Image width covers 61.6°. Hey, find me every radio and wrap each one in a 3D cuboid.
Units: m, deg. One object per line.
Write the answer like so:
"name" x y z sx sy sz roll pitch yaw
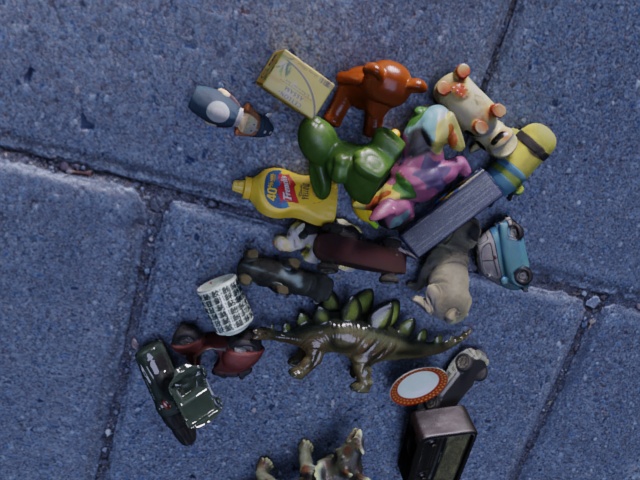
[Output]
"radio" 0.256 0.471 1.203 0.131 0.073 0.229 -2 125 -9

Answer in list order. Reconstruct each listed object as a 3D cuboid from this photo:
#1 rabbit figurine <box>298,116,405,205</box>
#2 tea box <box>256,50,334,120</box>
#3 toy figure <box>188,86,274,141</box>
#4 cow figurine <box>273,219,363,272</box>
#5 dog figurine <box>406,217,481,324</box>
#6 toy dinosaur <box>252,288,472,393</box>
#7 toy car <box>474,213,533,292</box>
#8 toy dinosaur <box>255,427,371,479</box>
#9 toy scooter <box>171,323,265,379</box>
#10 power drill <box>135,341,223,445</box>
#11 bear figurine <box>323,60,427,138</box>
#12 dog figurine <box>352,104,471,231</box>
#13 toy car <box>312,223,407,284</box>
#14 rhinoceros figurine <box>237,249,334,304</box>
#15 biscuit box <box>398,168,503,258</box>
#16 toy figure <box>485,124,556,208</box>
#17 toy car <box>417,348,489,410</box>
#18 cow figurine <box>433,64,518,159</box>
"rabbit figurine" 0.037 -0.145 0.924 0.170 0.159 0.121 34 59 5
"tea box" -0.046 -0.258 0.891 0.098 0.170 0.068 31 100 -16
"toy figure" -0.153 -0.218 0.947 0.154 0.058 0.064 22 142 -18
"cow figurine" -0.003 -0.003 1.036 0.167 0.068 0.098 15 99 -18
"dog figurine" 0.267 0.051 1.055 0.121 0.172 0.190 12 113 -25
"toy dinosaur" 0.091 0.206 1.106 0.471 0.105 0.198 12 102 -19
"toy car" 0.371 0.033 1.102 0.103 0.109 0.161 -14 102 12
"toy dinosaur" -0.059 0.548 1.141 0.405 0.192 0.131 -31 109 -1
"toy scooter" -0.207 0.240 1.075 0.184 0.075 0.135 8 106 -9
"power drill" -0.262 0.302 1.022 0.086 0.207 0.232 -27 96 -29
"bear figurine" 0.092 -0.236 0.911 0.120 0.196 0.131 12 106 -17
"dog figurine" 0.157 -0.122 0.981 0.219 0.109 0.191 -33 124 -9
"toy car" 0.076 0.029 1.006 0.202 0.053 0.089 12 72 -29
"rhinoceros figurine" -0.068 0.076 1.031 0.190 0.112 0.073 14 76 -1
"biscuit box" 0.245 -0.051 1.026 0.203 0.059 0.063 -38 94 14
"toy figure" 0.383 -0.145 1.050 0.082 0.089 0.180 40 95 -25
"toy car" 0.300 0.326 1.205 0.073 0.056 0.201 33 97 -29
"cow figurine" 0.289 -0.227 1.002 0.195 0.127 0.085 44 95 -5
